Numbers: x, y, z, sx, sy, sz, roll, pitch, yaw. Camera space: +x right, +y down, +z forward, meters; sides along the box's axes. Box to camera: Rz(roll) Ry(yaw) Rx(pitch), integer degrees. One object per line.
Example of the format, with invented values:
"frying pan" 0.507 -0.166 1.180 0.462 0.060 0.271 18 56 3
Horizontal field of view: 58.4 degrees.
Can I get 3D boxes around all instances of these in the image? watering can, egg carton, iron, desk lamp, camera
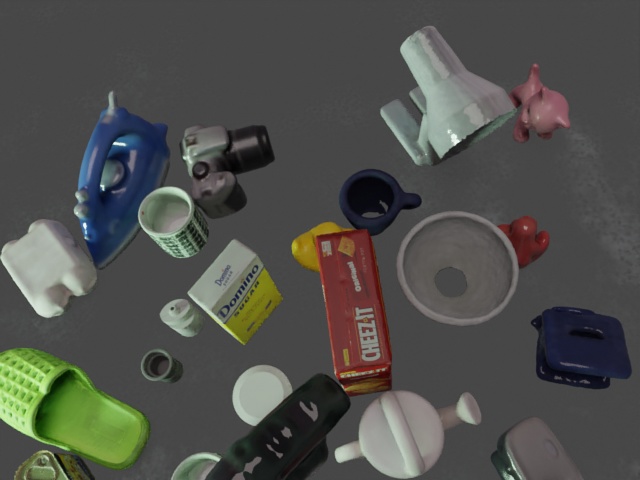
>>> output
"watering can" 0.103 0.228 0.686 0.173 0.194 0.100 -39 69 -10
"egg carton" -0.413 0.041 0.880 0.107 0.069 0.150 -42 70 -11
"iron" -0.327 -0.096 0.887 0.118 0.141 0.258 8 69 9
"desk lamp" 0.175 -0.194 0.837 0.118 0.214 0.203 -30 68 -6
"camera" -0.141 -0.127 0.903 0.137 0.101 0.143 -16 67 -1

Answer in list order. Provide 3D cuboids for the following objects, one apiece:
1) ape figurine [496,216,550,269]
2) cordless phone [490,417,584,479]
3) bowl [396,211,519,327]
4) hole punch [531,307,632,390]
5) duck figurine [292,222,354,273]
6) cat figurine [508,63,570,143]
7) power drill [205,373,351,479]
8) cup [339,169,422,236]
"ape figurine" 0.287 -0.004 0.816 0.077 0.092 0.076 29 74 16
"cordless phone" 0.274 0.276 0.654 0.094 0.185 0.147 -29 68 -6
"bowl" 0.191 0.048 0.814 0.167 0.075 0.167 -2 68 5
"hole punch" 0.342 0.137 0.754 0.108 0.091 0.101 6 69 8
"duck figurine" 0.008 0.003 0.844 0.104 0.086 0.077 -4 68 4
"cat figurine" 0.338 -0.209 0.879 0.067 0.118 0.128 -6 68 4
"power drill" -0.054 0.262 0.680 0.075 0.208 0.230 41 77 19
"cup" 0.090 -0.046 0.851 0.117 0.095 0.091 0 68 6
